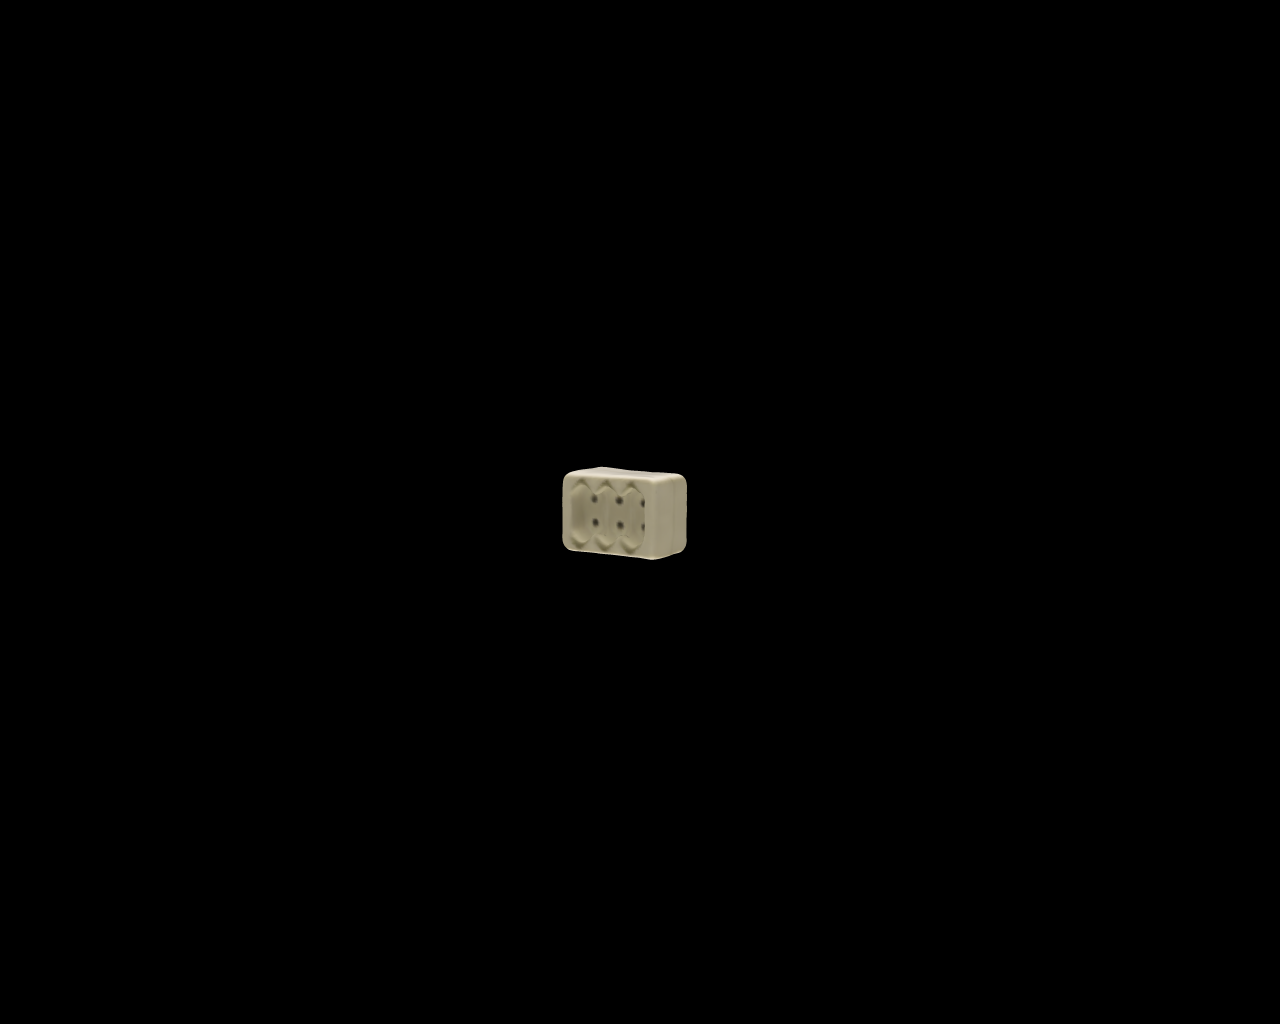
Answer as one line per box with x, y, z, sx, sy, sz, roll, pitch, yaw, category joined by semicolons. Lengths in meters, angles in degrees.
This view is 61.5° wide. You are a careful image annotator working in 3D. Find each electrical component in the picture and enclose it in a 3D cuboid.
0.001;-0.003;0.650;0.066;0.047;0.077;6;11;32;electrical component
